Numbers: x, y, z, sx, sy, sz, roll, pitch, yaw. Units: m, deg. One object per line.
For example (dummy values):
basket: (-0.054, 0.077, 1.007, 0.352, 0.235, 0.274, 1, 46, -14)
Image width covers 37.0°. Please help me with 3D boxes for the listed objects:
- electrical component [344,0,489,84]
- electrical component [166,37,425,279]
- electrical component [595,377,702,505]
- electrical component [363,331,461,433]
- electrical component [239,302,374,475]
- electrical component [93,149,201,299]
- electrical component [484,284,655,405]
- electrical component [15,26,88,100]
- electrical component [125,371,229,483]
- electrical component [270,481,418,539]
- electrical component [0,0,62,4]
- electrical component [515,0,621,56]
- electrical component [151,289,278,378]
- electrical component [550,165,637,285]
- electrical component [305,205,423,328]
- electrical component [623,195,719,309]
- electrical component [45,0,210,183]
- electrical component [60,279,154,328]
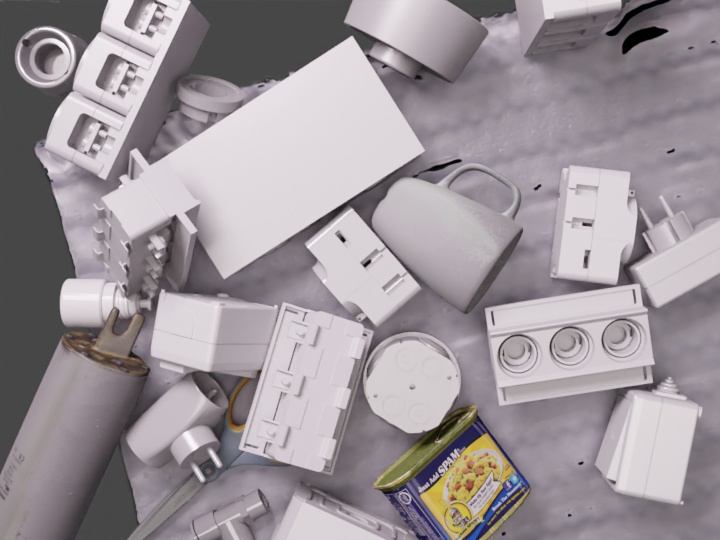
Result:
electrical component: (0.039, -0.184, 0.840, 0.108, 0.108, 0.060, 29, 98, 1)
electrical component: (-0.055, -0.088, 0.866, 0.186, 0.060, 0.105, -32, 90, 3)
electrical component: (0.230, 0.131, 0.861, 0.061, 0.062, 0.096, 11, 92, 2)
electrical component: (0.042, 0.091, 0.872, 0.080, 0.051, 0.080, 0, 91, 2)
electrical component: (-0.039, 0.095, 0.854, 0.079, 0.063, 0.121, 19, 81, -15)
electrical component: (-0.167, -0.028, 0.831, 0.063, 0.121, 0.078, -33, 78, -24)
electrical component: (0.164, 0.057, 0.859, 0.121, 0.063, 0.078, -9, 96, 2)
electrical component: (-0.249, -0.170, 0.878, 0.055, 0.047, 0.055, 0, 92, 2)
electrical component: (-0.139, 0.134, 0.870, 0.077, 0.044, 0.079, -42, 66, 10)
electrical component: (-0.013, 0.224, 0.865, 0.113, 0.078, 0.057, 24, 90, 1)
electrical component: (-0.271, -0.273, 0.806, 0.060, 0.186, 0.105, 4, 92, 2)
electrical component: (0.155, -0.222, 0.810, 0.062, 0.150, 0.089, -9, 91, 3)
electrical component: (-0.112, 0.052, 0.859, 0.062, 0.096, 0.061, 11, 93, 31)
electrical component: (0.188, -0.035, 0.864, 0.056, 0.050, 0.089, 7, 92, 2)
electrical component: (0.000, 0.000, 0.872, 0.056, 0.050, 0.089, -41, 90, 2)
electrical component: (0.251, -0.022, 0.863, 0.083, 0.047, 0.075, -29, 90, 3)
electrical component: (-0.186, -0.150, 0.855, 0.062, 0.089, 0.150, 26, 92, 1)
electrical component: (-0.210, 0.027, 0.885, 0.078, 0.040, 0.040, 0, 92, 1)
